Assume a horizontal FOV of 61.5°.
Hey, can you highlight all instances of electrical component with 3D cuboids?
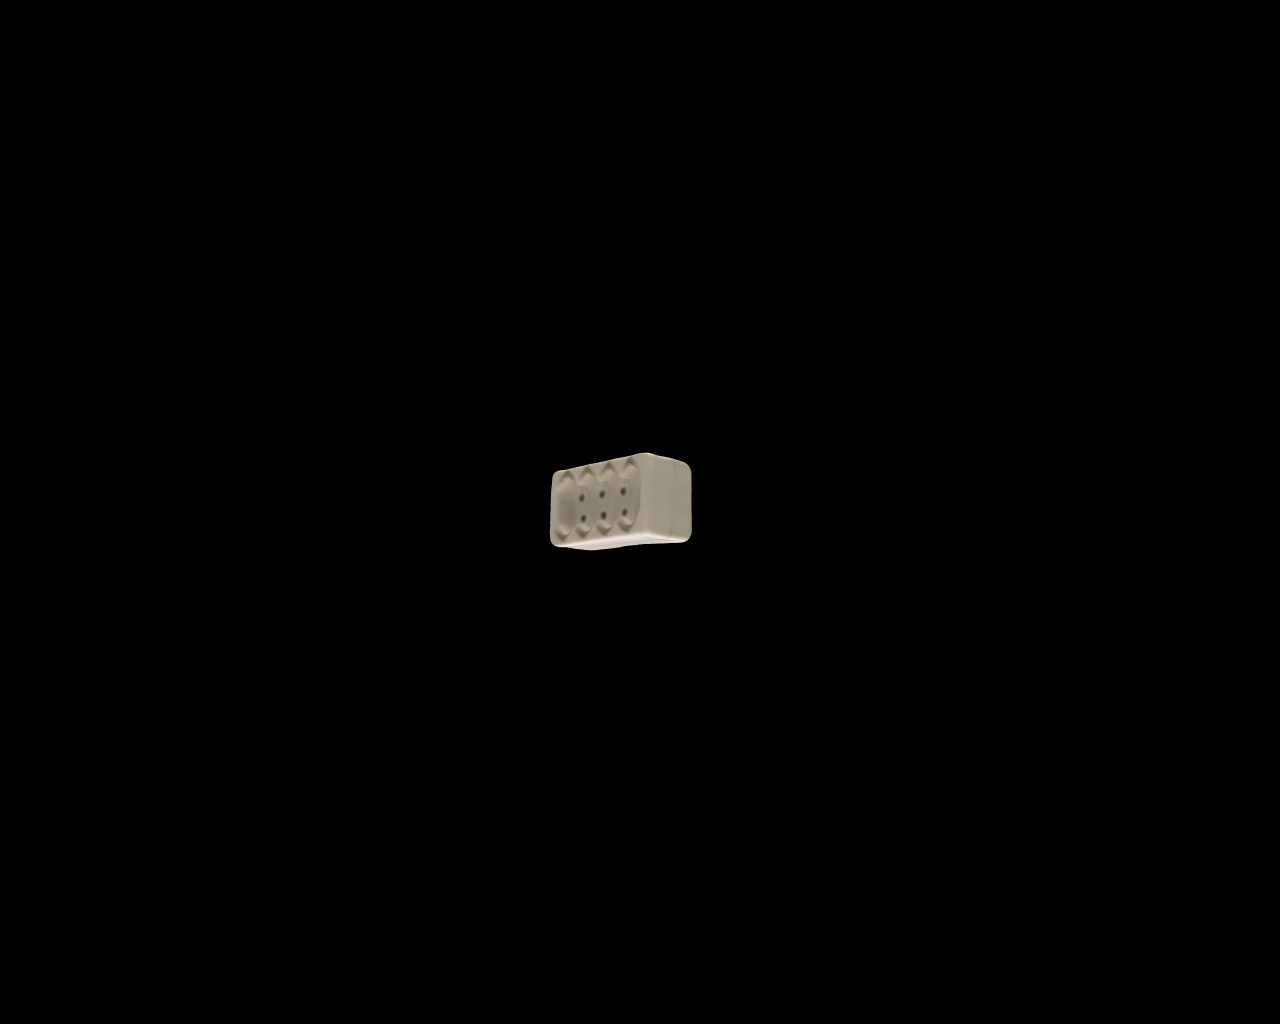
[{"bbox_3d":[0.001,-0.003,0.650,0.083,0.047,0.076,-8,-11,43],"label":"electrical component"}]
